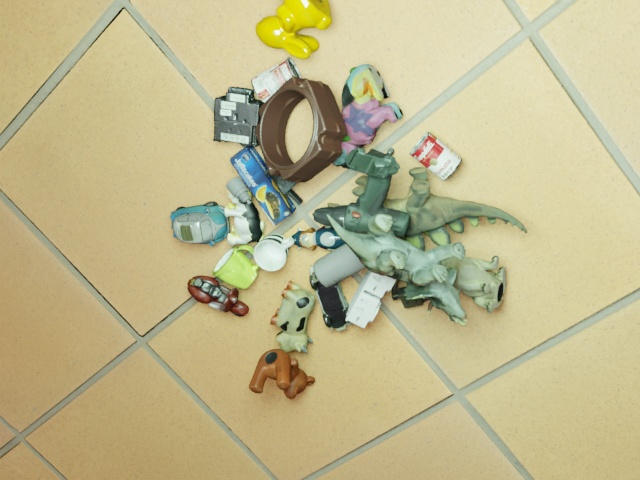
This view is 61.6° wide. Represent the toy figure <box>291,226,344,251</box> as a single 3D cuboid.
[{"bbox_3d":[-0.003,-0.006,1.373,0.155,0.057,0.064,-3,71,13],"label":"toy figure"}]

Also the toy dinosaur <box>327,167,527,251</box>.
[{"bbox_3d":[0.233,-0.065,1.264,0.472,0.105,0.198,1,127,27],"label":"toy dinosaur"}]

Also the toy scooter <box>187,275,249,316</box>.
[{"bbox_3d":[-0.272,0.147,1.438,0.184,0.135,0.075,28,73,-4],"label":"toy scooter"}]

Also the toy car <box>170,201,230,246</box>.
[{"bbox_3d":[-0.322,-0.037,1.395,0.162,0.103,0.109,-1,109,9],"label":"toy car"}]

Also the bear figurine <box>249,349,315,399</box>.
[{"bbox_3d":[-0.098,0.387,1.470,0.120,0.132,0.195,-11,133,18],"label":"bear figurine"}]

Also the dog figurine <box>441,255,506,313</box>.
[{"bbox_3d":[0.351,0.099,1.339,0.191,0.121,0.172,9,141,37],"label":"dog figurine"}]

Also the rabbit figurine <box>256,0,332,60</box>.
[{"bbox_3d":[-0.061,-0.483,1.192,0.173,0.122,0.162,-25,114,32],"label":"rabbit figurine"}]

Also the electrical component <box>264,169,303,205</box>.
[{"bbox_3d":[-0.076,-0.144,1.324,0.119,0.075,0.048,46,111,-3],"label":"electrical component"}]

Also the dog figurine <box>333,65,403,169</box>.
[{"bbox_3d":[0.067,-0.272,1.235,0.219,0.108,0.191,-29,103,21],"label":"dog figurine"}]

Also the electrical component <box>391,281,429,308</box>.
[{"bbox_3d":[0.236,0.134,1.387,0.102,0.045,0.078,-18,134,19],"label":"electrical component"}]

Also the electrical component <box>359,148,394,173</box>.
[{"bbox_3d":[0.134,-0.189,1.277,0.063,0.094,0.021,29,159,26],"label":"electrical component"}]

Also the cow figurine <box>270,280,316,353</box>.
[{"bbox_3d":[-0.066,0.221,1.455,0.127,0.085,0.194,24,112,8],"label":"cow figurine"}]

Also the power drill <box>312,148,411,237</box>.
[{"bbox_3d":[0.090,-0.094,1.187,0.232,0.086,0.207,15,129,15],"label":"power drill"}]

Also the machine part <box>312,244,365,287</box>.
[{"bbox_3d":[0.069,0.048,1.304,0.243,0.079,0.079,-31,102,32],"label":"machine part"}]

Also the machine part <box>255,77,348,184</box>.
[{"bbox_3d":[-0.049,-0.247,1.213,0.201,0.087,0.201,-33,71,38],"label":"machine part"}]

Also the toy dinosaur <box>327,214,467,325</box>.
[{"bbox_3d":[0.168,0.044,1.176,0.405,0.131,0.192,27,152,-12],"label":"toy dinosaur"}]

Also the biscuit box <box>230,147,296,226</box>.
[{"bbox_3d":[-0.142,-0.138,1.345,0.059,0.063,0.202,-31,102,18],"label":"biscuit box"}]

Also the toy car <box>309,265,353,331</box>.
[{"bbox_3d":[0.029,0.151,1.424,0.074,0.056,0.201,-17,107,9],"label":"toy car"}]

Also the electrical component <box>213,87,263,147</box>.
[{"bbox_3d":[-0.195,-0.299,1.298,0.115,0.058,0.134,11,111,4],"label":"electrical component"}]

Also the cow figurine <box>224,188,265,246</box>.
[{"bbox_3d":[-0.193,-0.071,1.376,0.098,0.068,0.167,0,113,5],"label":"cow figurine"}]
